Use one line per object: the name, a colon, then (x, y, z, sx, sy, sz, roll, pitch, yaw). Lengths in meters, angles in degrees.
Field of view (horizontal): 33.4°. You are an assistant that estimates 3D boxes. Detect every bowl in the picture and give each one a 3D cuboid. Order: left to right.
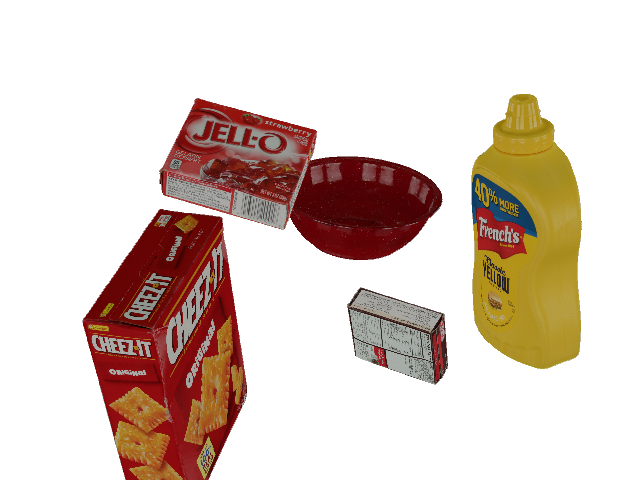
bowl: (0.035, -0.026, 1.043, 0.162, 0.055, 0.162, 3, 28, -2)

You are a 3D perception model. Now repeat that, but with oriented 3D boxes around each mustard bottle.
mustard bottle: (0.144, -0.011, 0.755, 0.058, 0.192, 0.096, -16, 29, -19)

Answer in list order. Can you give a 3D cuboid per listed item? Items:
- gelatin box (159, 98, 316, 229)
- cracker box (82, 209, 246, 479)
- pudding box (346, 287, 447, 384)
gelatin box: (-0.055, -0.053, 0.719, 0.089, 0.073, 0.030, 16, -40, 3)
cracker box: (-0.127, 0.106, 0.950, 0.072, 0.214, 0.164, 6, 36, 14)
pudding box: (0.090, 0.111, 1.242, 0.114, 0.090, 0.039, 15, 46, 26)
